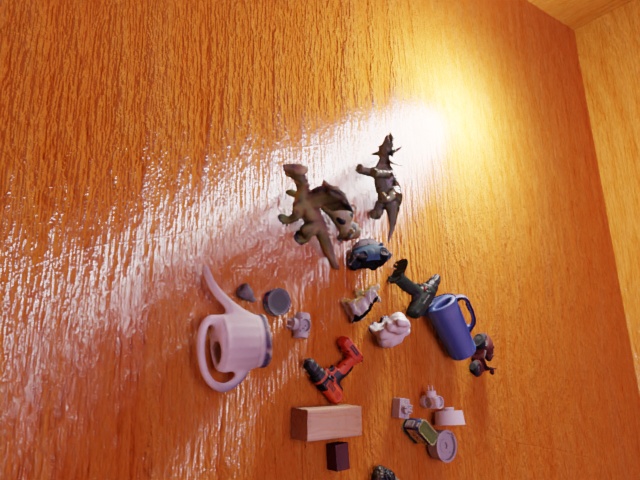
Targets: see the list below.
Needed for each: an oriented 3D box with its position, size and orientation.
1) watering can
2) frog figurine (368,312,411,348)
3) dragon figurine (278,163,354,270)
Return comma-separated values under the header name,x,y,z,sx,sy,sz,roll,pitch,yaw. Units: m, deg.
name,x,y,z,sx,sy,sz,roll,pitch,yaw
watering can,-0.243,0.246,1.460,0.224,0.103,0.351,6,74,-37
frog figurine,0.263,0.313,1.790,0.137,0.158,0.124,5,77,-36
dragon figurine,0.005,-0.084,1.663,0.407,0.240,0.125,49,50,-14
